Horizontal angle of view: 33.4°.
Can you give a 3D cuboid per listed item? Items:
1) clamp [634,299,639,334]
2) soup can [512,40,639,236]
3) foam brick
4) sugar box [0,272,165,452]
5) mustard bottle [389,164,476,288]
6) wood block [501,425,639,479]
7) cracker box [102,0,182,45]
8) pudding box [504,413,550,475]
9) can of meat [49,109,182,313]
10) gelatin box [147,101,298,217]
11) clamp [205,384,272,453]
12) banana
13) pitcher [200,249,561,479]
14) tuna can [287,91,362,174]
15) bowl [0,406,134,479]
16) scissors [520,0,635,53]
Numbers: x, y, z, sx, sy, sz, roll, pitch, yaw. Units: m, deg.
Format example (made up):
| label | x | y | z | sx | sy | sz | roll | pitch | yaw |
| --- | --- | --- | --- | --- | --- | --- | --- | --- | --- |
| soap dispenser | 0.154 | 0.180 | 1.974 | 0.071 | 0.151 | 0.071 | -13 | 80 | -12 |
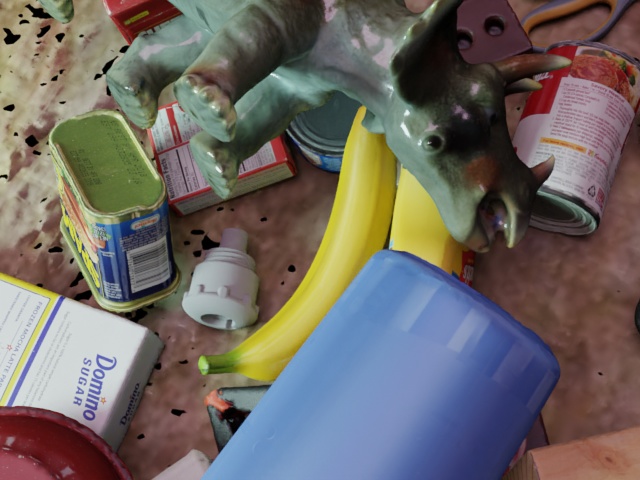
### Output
| label | x | y | z | sx | sy | sz | roll | pitch | yaw |
| --- | --- | --- | --- | --- | --- | --- | --- | --- | --- |
| clamp | 0.262 | -0.043 | 0.646 | 0.164 | 0.036 | 0.210 | -3 | 69 | 3 |
| soup can | 0.154 | -0.062 | 0.657 | 0.068 | 0.068 | 0.102 | 18 | 75 | 16 |
| foam brick | 0.095 | -0.119 | 0.698 | 0.078 | 0.051 | 0.053 | -24 | 68 | 2 |
| sugar box | -0.199 | 0.074 | 0.688 | 0.176 | 0.048 | 0.093 | 20 | 75 | 13 |
| mustard bottle | 0.065 | 0.017 | 0.629 | 0.058 | 0.096 | 0.191 | 7 | 72 | 11 |
| wood block | 0.206 | 0.136 | 0.538 | 0.206 | 0.091 | 0.090 | -11 | 67 | -8 |
| cracker box | -0.103 | -0.262 | 0.779 | 0.164 | 0.072 | 0.214 | -25 | 69 | 2 |
| pudding box | 0.093 | 0.154 | 0.605 | 0.090 | 0.039 | 0.113 | -14 | 68 | 5 |
| can of meat | -0.130 | -0.020 | 0.672 | 0.057 | 0.084 | 0.102 | -20 | 51 | -20 |
| gelatin box | -0.068 | -0.064 | 0.721 | 0.089 | 0.030 | 0.073 | -20 | 68 | 6 |
| clamp | 0.002 | 0.130 | 0.612 | 0.120 | 0.039 | 0.172 | -50 | 59 | 8 |
| banana | 0.005 | 0.013 | 0.659 | 0.037 | 0.069 | 0.198 | 22 | 78 | 47 |
| pitcher | 0.002 | 0.127 | 0.522 | 0.149 | 0.145 | 0.243 | 33 | 86 | 22 |
| tuna can | 0.017 | -0.088 | 0.711 | 0.086 | 0.033 | 0.086 | -4 | 70 | 10 |
| bowl | -0.174 | 0.162 | 0.571 | 0.162 | 0.055 | 0.162 | 2 | 67 | -6 |
| scissors | 0.216 | -0.191 | 0.721 | 0.201 | 0.016 | 0.096 | -29 | 67 | -1 |
